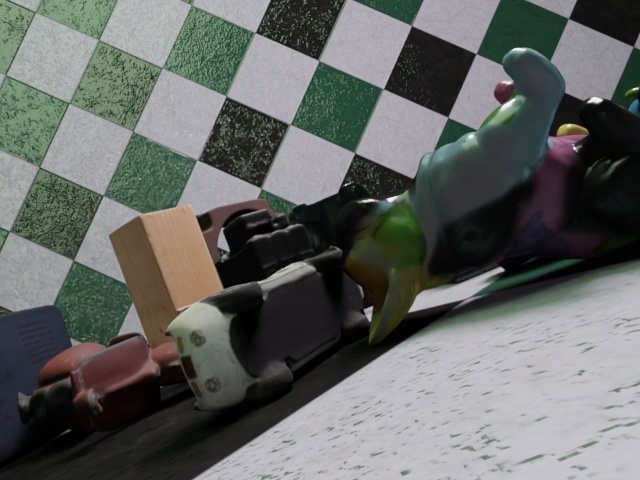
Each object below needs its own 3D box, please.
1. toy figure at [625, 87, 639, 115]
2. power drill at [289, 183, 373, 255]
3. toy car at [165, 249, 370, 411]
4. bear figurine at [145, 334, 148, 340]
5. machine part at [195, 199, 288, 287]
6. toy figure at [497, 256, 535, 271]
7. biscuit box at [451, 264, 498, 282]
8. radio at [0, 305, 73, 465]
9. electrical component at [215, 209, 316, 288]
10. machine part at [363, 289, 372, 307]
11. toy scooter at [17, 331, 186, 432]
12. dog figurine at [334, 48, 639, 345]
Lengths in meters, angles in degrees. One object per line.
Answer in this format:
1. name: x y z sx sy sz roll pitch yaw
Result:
1. toy figure: 0.333 -0.102 0.503 0.089 0.082 0.180 -12 -18 39
2. power drill: -0.001 -0.002 0.660 0.232 0.086 0.207 -24 1 -23
3. toy car: -0.024 0.058 0.396 0.056 0.073 0.201 -22 -2 32
4. bear figurine: -0.217 0.130 0.879 0.132 0.120 0.196 -27 0 42
5. machine part: -0.120 0.044 0.870 0.087 0.201 0.201 -25 -4 37
6. toy figure: 0.203 -0.039 0.459 0.154 0.064 0.057 -47 -29 12
7. biscuit box: 0.208 -0.018 0.568 0.203 0.062 0.059 -20 -3 -11
8. radio: -0.321 0.144 0.488 0.073 0.131 0.229 -22 -2 14
9. electrical component: -0.048 0.040 0.514 0.058 0.134 0.115 -19 -5 -32
10. machine part: 0.033 0.057 0.685 0.179 0.056 0.179 -22 -2 -1
11. toy scooter: -0.191 0.127 0.466 0.184 0.075 0.135 -17 1 17
12. dog figurine: 0.120 -0.005 0.387 0.219 0.192 0.108 -56 -6 11
